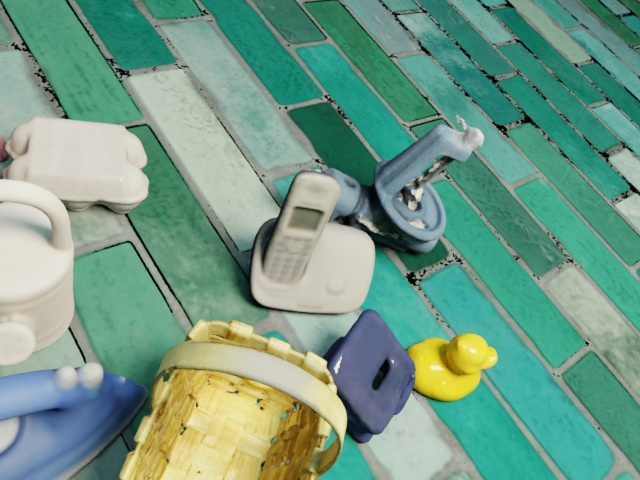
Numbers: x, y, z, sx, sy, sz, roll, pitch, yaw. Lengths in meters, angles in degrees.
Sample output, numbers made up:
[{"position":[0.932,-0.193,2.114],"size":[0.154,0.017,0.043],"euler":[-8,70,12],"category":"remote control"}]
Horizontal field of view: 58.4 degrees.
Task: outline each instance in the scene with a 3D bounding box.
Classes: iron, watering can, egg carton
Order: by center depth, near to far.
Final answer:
[{"position":[-0.253,0.143,0.445],"size":[0.259,0.141,0.118],"euler":[-17,64,-33],"category":"iron"},{"position":[-0.263,0.023,0.495],"size":[0.101,0.194,0.172],"euler":[-24,67,-35],"category":"watering can"},{"position":[-0.274,-0.083,0.651],"size":[0.151,0.069,0.107],"euler":[1,55,-24],"category":"egg carton"}]

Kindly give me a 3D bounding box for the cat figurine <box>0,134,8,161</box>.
[{"position":[-0.364,-0.096,0.589],"size":[0.067,0.117,0.127],"euler":[-1,56,-24],"category":"cat figurine"}]

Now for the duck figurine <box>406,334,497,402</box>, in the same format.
[{"position":[0.156,0.139,0.667],"size":[0.105,0.086,0.077],"euler":[9,53,-18],"category":"duck figurine"}]

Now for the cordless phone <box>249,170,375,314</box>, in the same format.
[{"position":[0.006,0.002,0.636],"size":[0.148,0.185,0.094],"euler":[6,54,-20],"category":"cordless phone"}]

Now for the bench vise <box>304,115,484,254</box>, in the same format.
[{"position":[0.087,-0.059,0.695],"size":[0.208,0.219,0.121],"euler":[-5,58,-27],"category":"bench vise"}]

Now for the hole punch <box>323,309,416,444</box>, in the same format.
[{"position":[0.053,0.144,0.614],"size":[0.101,0.091,0.109],"euler":[36,49,5],"category":"hole punch"}]
